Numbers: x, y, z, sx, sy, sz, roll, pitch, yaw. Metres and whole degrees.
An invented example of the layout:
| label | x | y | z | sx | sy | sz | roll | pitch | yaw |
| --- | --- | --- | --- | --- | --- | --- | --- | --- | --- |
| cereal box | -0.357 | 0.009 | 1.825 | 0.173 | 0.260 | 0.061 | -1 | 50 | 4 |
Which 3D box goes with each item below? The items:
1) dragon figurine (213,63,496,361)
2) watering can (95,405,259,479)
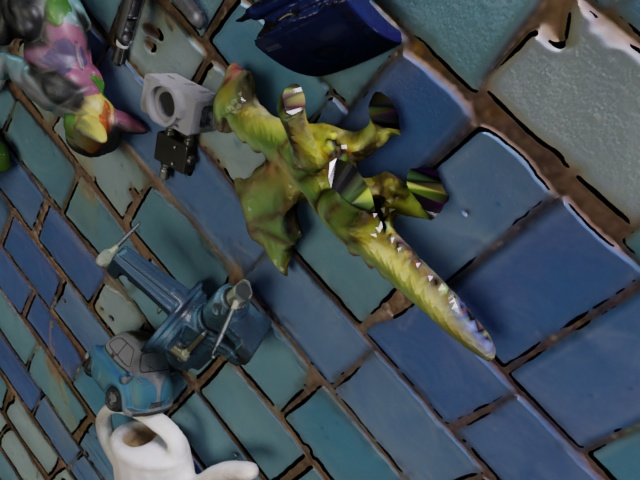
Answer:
| label | x | y | z | sx | sy | sz | roll | pitch | yaw |
| --- | --- | --- | --- | --- | --- | --- | --- | --- | --- |
| dragon figurine | 0.002 | -0.029 | 0.574 | 0.240 | 0.124 | 0.410 | -28 | 90 | 53 |
| watering can | -0.238 | 0.381 | 0.824 | 0.348 | 0.105 | 0.221 | 10 | 111 | 30 |
